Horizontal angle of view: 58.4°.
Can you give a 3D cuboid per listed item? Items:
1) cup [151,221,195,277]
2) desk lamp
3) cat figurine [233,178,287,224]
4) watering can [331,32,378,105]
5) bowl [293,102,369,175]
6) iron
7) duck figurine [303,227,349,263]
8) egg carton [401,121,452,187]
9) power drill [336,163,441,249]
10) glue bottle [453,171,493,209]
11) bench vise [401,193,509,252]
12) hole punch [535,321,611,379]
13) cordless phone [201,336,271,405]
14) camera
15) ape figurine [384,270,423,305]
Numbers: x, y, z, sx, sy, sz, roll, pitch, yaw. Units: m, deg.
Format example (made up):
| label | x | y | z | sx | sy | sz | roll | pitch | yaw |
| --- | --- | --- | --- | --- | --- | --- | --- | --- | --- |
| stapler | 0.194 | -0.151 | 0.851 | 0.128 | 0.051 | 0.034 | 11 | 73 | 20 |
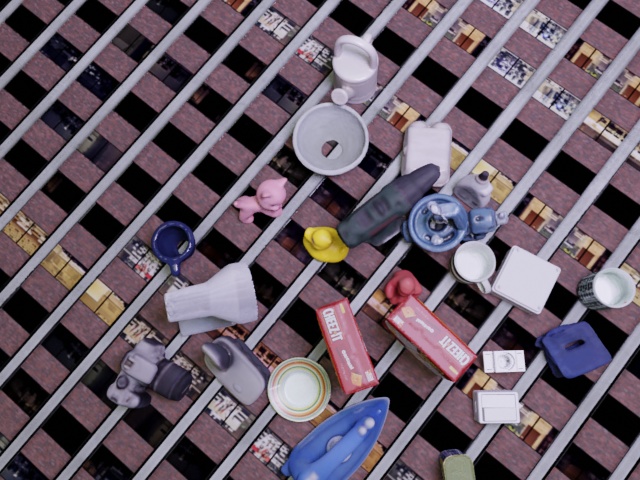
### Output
| label | x | y | z | sx | sy | sz | roll | pitch | yaw |
| --- | --- | --- | --- | --- | --- | --- | --- | --- | --- |
| cup | -0.303 | 0.025 | 1.232 | 0.091 | 0.095 | 0.118 | -8 | 79 | 2 |
| desk lamp | -0.214 | 0.126 | 1.147 | 0.203 | 0.213 | 0.118 | -14 | 79 | 0 |
| cat figurine | -0.125 | -0.089 | 1.233 | 0.128 | 0.118 | 0.067 | -15 | 79 | 0 |
| watering can | 0.076 | -0.372 | 1.239 | 0.101 | 0.194 | 0.173 | 1 | 79 | 3 |
| bowl | 0.024 | -0.214 | 1.272 | 0.167 | 0.075 | 0.167 | 0 | 79 | 3 |
| iron | 0.043 | 0.403 | 1.118 | 0.258 | 0.141 | 0.118 | -43 | 80 | -5 |
| duck figurine | 0.011 | 0.004 | 1.225 | 0.104 | 0.086 | 0.077 | 26 | 82 | 8 |
| egg carton | 0.234 | -0.189 | 1.259 | 0.107 | 0.069 | 0.150 | 4 | 79 | 4 |
| power drill | 0.137 | -0.059 | 1.168 | 0.229 | 0.208 | 0.075 | -36 | 79 | -4 |
| glue bottle | 0.326 | -0.111 | 1.187 | 0.078 | 0.173 | 0.037 | 42 | 84 | 10 |
| bench vise | 0.273 | -0.053 | 1.154 | 0.207 | 0.220 | 0.121 | -23 | 79 | -1 |
| hole punch | 0.509 | 0.221 | 1.156 | 0.108 | 0.091 | 0.101 | -22 | 79 | -1 |
| cordless phone | -0.175 | 0.258 | 1.135 | 0.147 | 0.185 | 0.094 | 41 | 84 | 10 |
| camera | -0.345 | 0.291 | 1.180 | 0.136 | 0.101 | 0.143 | 27 | 82 | 8 |
| ape figurine | 0.176 | 0.098 | 1.195 | 0.077 | 0.092 | 0.076 | 14 | 80 | 6 |
